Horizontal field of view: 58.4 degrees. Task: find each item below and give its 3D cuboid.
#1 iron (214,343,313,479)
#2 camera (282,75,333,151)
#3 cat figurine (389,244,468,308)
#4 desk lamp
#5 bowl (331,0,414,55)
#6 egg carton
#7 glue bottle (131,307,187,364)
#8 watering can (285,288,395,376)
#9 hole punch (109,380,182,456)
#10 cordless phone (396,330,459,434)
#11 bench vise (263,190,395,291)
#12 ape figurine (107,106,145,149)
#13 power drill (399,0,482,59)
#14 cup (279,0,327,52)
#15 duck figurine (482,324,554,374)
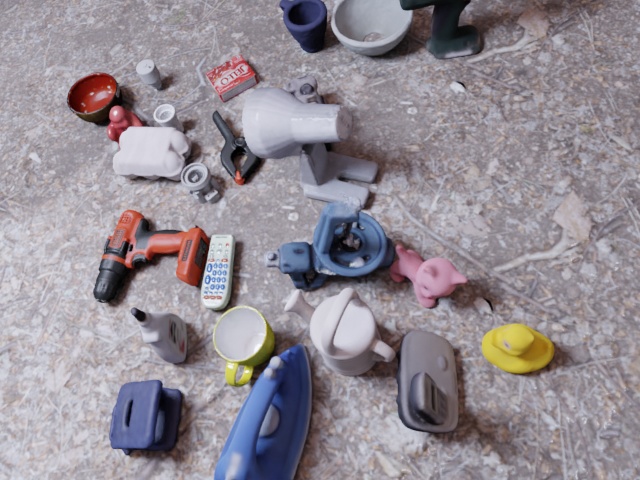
[{"bbox_3d":[-0.082,0.258,0.846,0.118,0.142,0.258,12,68,16],"label":"iron"},{"bbox_3d":[-0.055,-0.236,1.097,0.137,0.101,0.143,-18,63,2],"label":"camera"},{"bbox_3d":[0.169,0.051,0.912,0.127,0.118,0.067,40,77,24],"label":"cat figurine"},{"bbox_3d":[-0.012,-0.166,0.994,0.202,0.214,0.118,13,68,16],"label":"desk lamp"},{"bbox_3d":[0.108,-0.438,1.178,0.167,0.075,0.167,-4,64,8],"label":"bowl"},{"bbox_3d":[-0.330,-0.170,1.132,0.150,0.069,0.107,2,65,11],"label":"egg carton"},{"bbox_3d":[-0.259,0.142,0.915,0.037,0.173,0.078,-13,63,4],"label":"glue bottle"},{"bbox_3d":[0.028,0.132,0.856,0.172,0.194,0.101,4,66,12],"label":"watering can"},{"bbox_3d":[-0.283,0.279,0.900,0.101,0.091,0.108,-3,65,9],"label":"hole punch"},{"bbox_3d":[0.151,0.192,0.812,0.094,0.185,0.147,-5,64,8],"label":"cordless phone"},{"bbox_3d":[0.013,0.013,0.901,0.207,0.220,0.121,-27,63,-3],"label":"bench vise"},{"bbox_3d":[-0.398,-0.236,1.163,0.077,0.092,0.076,9,67,14],"label":"ape figurine"},{"bbox_3d":[0.264,-0.446,1.079,0.229,0.209,0.075,-8,64,7],"label":"power drill"},{"bbox_3d":[-0.034,-0.447,1.196,0.117,0.095,0.092,36,76,23],"label":"cup"},{"bbox_3d":[0.299,0.155,0.858,0.104,0.086,0.077,6,66,13],"label":"duck figurine"}]
